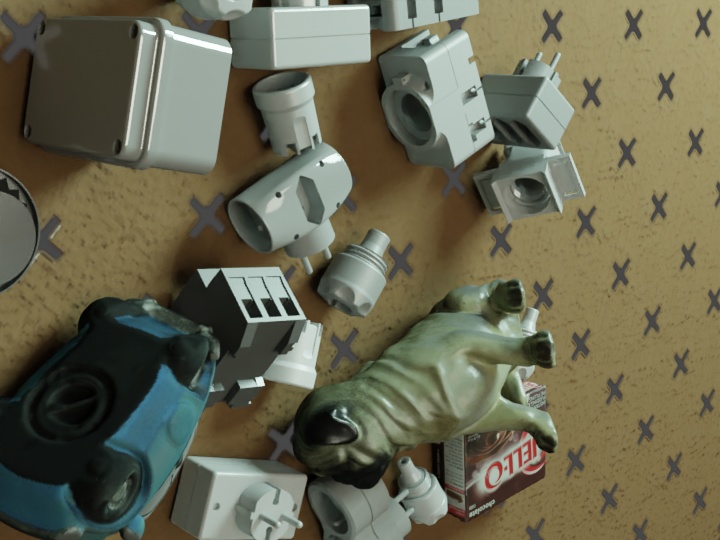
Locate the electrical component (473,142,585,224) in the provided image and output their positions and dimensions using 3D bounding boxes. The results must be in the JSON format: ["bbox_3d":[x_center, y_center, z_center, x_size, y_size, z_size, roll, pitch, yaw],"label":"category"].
[{"bbox_3d":[0.138,-0.077,0.870,0.042,0.081,0.063,61,32,-34],"label":"electrical component"}]

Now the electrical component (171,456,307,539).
[{"bbox_3d":[-0.071,0.161,0.733,0.083,0.076,0.047,12,91,-43],"label":"electrical component"}]

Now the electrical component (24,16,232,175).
[{"bbox_3d":[-0.131,-0.097,0.593,0.057,0.113,0.078,4,97,-46],"label":"electrical component"}]

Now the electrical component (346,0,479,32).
[{"bbox_3d":[0.037,-0.204,0.762,0.089,0.050,0.055,-21,114,-38],"label":"electrical component"}]

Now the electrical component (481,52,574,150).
[{"bbox_3d":[0.135,-0.142,0.856,0.047,0.066,0.076,39,73,-40],"label":"electrical component"}]

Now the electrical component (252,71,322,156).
[{"bbox_3d":[-0.047,-0.104,0.718,0.040,0.040,0.046,-34,126,-32],"label":"electrical component"}]

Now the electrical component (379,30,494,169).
[{"bbox_3d":[0.054,-0.125,0.797,0.056,0.050,0.089,-37,122,-30],"label":"electrical component"}]

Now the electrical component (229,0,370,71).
[{"bbox_3d":[-0.039,-0.172,0.703,0.083,0.047,0.075,-14,109,-40],"label":"electrical component"}]

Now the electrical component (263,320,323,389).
[{"bbox_3d":[-0.048,0.057,0.756,0.040,0.040,0.046,20,80,-43],"label":"electrical component"}]

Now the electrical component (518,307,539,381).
[{"bbox_3d":[0.140,0.063,0.929,0.035,0.035,0.061,28,78,-42],"label":"electrical component"}]

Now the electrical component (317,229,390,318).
[{"bbox_3d":[0.000,0.000,0.782,0.043,0.043,0.062,43,69,-39],"label":"electrical component"}]

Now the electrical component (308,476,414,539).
[{"bbox_3d":[0.014,0.200,0.835,0.074,0.052,0.138,-34,121,-32],"label":"electrical component"}]

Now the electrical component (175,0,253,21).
[{"bbox_3d":[-0.092,-0.171,0.645,0.043,0.062,0.043,-11,107,-40],"label":"electrical component"}]

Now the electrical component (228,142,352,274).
[{"bbox_3d":[-0.041,-0.035,0.736,0.077,0.043,0.079,-39,123,-29],"label":"electrical component"}]

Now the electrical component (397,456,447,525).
[{"bbox_3d":[0.047,0.176,0.871,0.035,0.035,0.061,-43,123,-27],"label":"electrical component"}]
